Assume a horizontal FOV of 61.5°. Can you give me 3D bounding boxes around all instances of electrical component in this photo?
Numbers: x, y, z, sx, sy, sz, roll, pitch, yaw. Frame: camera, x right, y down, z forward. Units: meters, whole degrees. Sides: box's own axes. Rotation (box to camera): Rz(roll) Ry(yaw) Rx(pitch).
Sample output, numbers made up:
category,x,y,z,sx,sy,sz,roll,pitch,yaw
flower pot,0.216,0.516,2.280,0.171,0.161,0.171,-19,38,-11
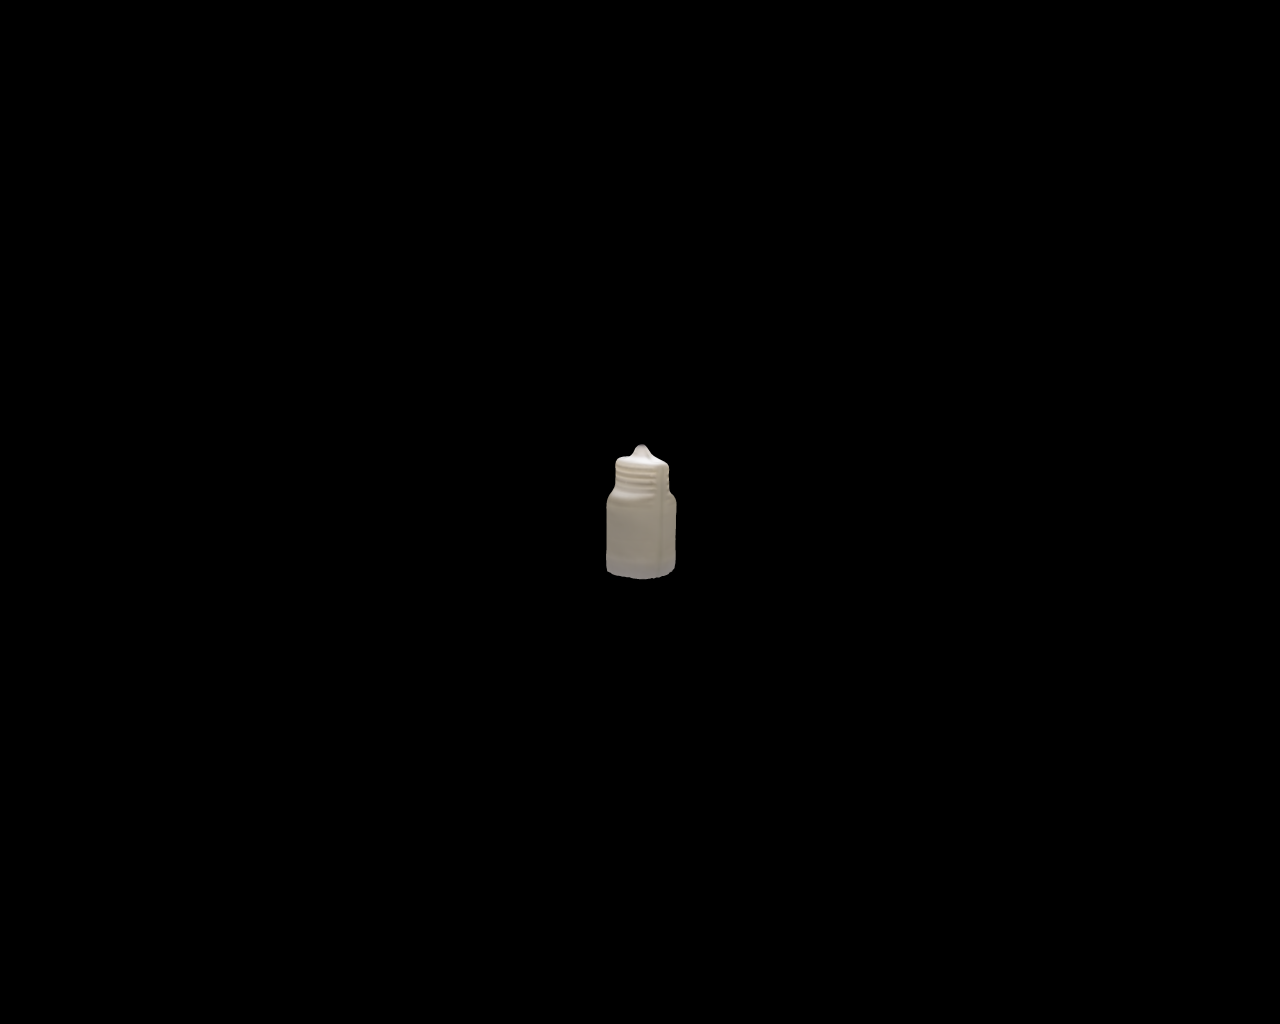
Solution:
category,x,y,z,sx,sy,sz,roll,pitch,yaw
electrical component,0.001,-0.003,0.650,0.043,0.080,0.043,0,11,0
